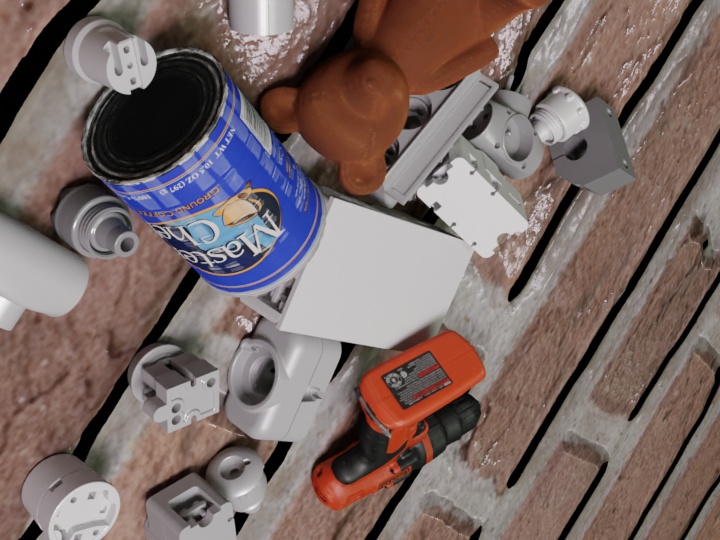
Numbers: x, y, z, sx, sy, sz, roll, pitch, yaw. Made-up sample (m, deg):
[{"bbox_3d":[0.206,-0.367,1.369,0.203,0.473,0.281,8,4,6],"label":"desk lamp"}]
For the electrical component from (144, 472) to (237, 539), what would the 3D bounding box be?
[{"bbox_3d":[-0.135,0.214,0.860,0.050,0.056,0.089,-27,130,-34],"label":"electrical component"}]

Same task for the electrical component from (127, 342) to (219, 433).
[{"bbox_3d":[-0.136,0.083,0.781,0.066,0.055,0.048,-20,126,-38],"label":"electrical component"}]

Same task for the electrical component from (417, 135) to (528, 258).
[{"bbox_3d":[0.092,-0.065,0.897,0.050,0.055,0.089,-39,115,22],"label":"electrical component"}]

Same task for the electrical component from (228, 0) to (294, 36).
[{"bbox_3d":[-0.065,-0.198,0.700,0.043,0.043,0.081,-22,127,-37],"label":"electrical component"}]

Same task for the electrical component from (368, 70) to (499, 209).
[{"bbox_3d":[0.041,-0.112,0.844,0.121,0.079,0.063,-51,161,-11],"label":"electrical component"}]

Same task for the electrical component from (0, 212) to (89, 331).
[{"bbox_3d":[-0.220,0.011,0.662,0.079,0.043,0.077,-58,140,-4],"label":"electrical component"}]

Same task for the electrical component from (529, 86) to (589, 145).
[{"bbox_3d":[0.176,-0.135,0.989,0.062,0.048,0.048,-38,136,-15],"label":"electrical component"}]

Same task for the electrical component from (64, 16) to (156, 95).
[{"bbox_3d":[-0.150,-0.129,0.650,0.040,0.046,0.040,-24,128,-35],"label":"electrical component"}]

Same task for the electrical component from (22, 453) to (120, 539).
[{"bbox_3d":[-0.206,0.163,0.762,0.055,0.047,0.055,-24,128,-35],"label":"electrical component"}]

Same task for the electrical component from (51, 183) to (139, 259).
[{"bbox_3d":[-0.164,-0.027,0.683,0.043,0.062,0.043,-25,129,-35],"label":"electrical component"}]

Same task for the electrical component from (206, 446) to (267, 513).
[{"bbox_3d":[-0.097,0.179,0.888,0.048,0.048,0.062,-42,143,-21],"label":"electrical component"}]

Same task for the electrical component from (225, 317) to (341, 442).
[{"bbox_3d":[-0.065,0.086,0.859,0.059,0.054,0.095,15,101,-49],"label":"electrical component"}]

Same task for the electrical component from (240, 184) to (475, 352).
[{"bbox_3d":[0.000,0.000,0.871,0.186,0.060,0.105,15,101,-49],"label":"electrical component"}]

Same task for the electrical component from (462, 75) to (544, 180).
[{"bbox_3d":[0.127,-0.130,0.937,0.077,0.044,0.079,29,75,-41],"label":"electrical component"}]
